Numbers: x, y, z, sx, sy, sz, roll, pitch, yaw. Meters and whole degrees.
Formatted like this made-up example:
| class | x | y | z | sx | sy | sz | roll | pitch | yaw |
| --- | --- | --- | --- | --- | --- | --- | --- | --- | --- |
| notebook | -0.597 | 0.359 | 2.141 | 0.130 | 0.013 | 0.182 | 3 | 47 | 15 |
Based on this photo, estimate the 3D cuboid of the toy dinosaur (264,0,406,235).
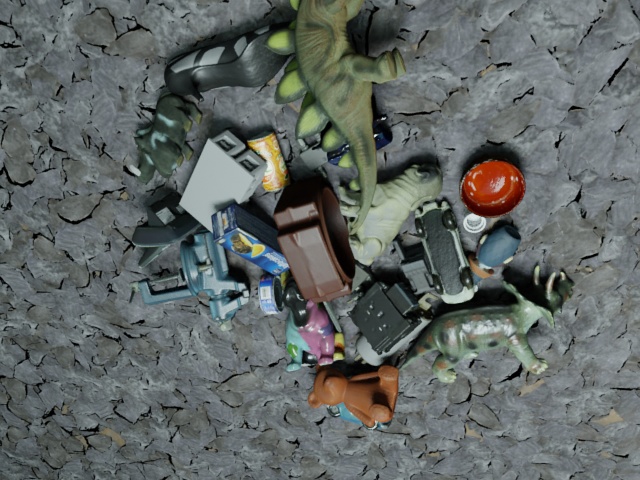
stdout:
| class | x | y | z | sx | sy | sz | roll | pitch | yaw |
| --- | --- | --- | --- | --- | --- | --- | --- | --- | --- |
| toy dinosaur | 0.030 | -0.250 | 0.839 | 0.199 | 0.105 | 0.471 | -20 | 85 | 27 |

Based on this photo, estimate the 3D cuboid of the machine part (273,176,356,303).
| class | x | y | z | sx | sy | sz | roll | pitch | yaw |
| --- | --- | --- | --- | --- | --- | --- | --- | --- | --- |
| machine part | -0.002 | -0.003 | 0.993 | 0.087 | 0.201 | 0.201 | -17 | 114 | 16 |

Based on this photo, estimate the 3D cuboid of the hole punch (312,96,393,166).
| class | x | y | z | sx | sy | sz | roll | pitch | yaw |
| --- | --- | --- | --- | --- | --- | --- | --- | --- | --- |
| hole punch | 0.066 | -0.176 | 0.942 | 0.142 | 0.116 | 0.092 | -19 | 121 | 19 |

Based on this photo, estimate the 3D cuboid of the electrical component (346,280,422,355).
| class | x | y | z | sx | sy | sz | roll | pitch | yaw |
| --- | --- | --- | --- | --- | --- | --- | --- | --- | --- |
| electrical component | 0.134 | 0.146 | 1.074 | 0.115 | 0.058 | 0.134 | 51 | 119 | 22 |

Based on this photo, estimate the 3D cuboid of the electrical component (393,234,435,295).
| class | x | y | z | sx | sy | sz | roll | pitch | yaw |
| --- | --- | --- | --- | --- | --- | --- | --- | --- | --- |
| electrical component | 0.186 | 0.039 | 1.058 | 0.048 | 0.075 | 0.119 | -18 | 111 | 19 |

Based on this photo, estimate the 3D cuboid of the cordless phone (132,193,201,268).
| class | x | y | z | sx | sy | sz | roll | pitch | yaw |
| --- | --- | --- | --- | --- | --- | --- | --- | --- | --- |
| cordless phone | -0.335 | 0.005 | 1.087 | 0.088 | 0.146 | 0.184 | 43 | 115 | -5 |

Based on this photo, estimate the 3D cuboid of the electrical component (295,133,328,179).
| class | x | y | z | sx | sy | sz | roll | pitch | yaw |
| --- | --- | --- | --- | --- | --- | --- | --- | --- | --- |
| electrical component | -0.003 | -0.162 | 1.010 | 0.063 | 0.021 | 0.094 | -26 | 110 | 21 |

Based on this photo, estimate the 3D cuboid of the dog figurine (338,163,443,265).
| class | x | y | z | sx | sy | sz | roll | pitch | yaw |
| --- | --- | --- | --- | --- | --- | --- | --- | --- | --- |
| dog figurine | 0.142 | -0.046 | 0.999 | 0.191 | 0.121 | 0.172 | -12 | 129 | 7 |

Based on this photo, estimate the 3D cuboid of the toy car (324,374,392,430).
| class | x | y | z | sx | sy | sz | roll | pitch | yaw |
| --- | --- | --- | --- | --- | --- | --- | --- | --- | --- |
| toy car | 0.095 | 0.363 | 1.242 | 0.162 | 0.109 | 0.102 | 14 | 98 | 15 |

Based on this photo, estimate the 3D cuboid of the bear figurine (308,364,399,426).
| class | x | y | z | sx | sy | sz | roll | pitch | yaw |
| --- | --- | --- | --- | --- | --- | --- | --- | --- | --- |
| bear figurine | 0.067 | 0.316 | 1.148 | 0.196 | 0.120 | 0.131 | 14 | 155 | 16 |

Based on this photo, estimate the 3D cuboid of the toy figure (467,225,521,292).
| class | x | y | z | sx | sy | sz | roll | pitch | yaw |
| --- | --- | --- | --- | --- | --- | --- | --- | --- | --- |
| toy figure | 0.323 | 0.038 | 1.041 | 0.058 | 0.064 | 0.154 | 4 | 135 | -38 |

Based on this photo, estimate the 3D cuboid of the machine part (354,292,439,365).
| class | x | y | z | sx | sy | sz | roll | pitch | yaw |
| --- | --- | --- | --- | --- | --- | --- | --- | --- | --- |
| machine part | 0.156 | 0.190 | 1.141 | 0.079 | 0.079 | 0.243 | 36 | 119 | -10 |

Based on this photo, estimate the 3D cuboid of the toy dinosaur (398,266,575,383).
| class | x | y | z | sx | sy | sz | roll | pitch | yaw |
| --- | --- | --- | --- | --- | --- | --- | --- | --- | --- |
| toy dinosaur | 0.313 | 0.177 | 1.081 | 0.405 | 0.131 | 0.192 | -18 | 109 | 20 |

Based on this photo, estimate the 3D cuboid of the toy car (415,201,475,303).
| class | x | y | z | sx | sy | sz | roll | pitch | yaw |
| --- | --- | --- | --- | --- | --- | --- | --- | --- | --- |
| toy car | 0.239 | 0.023 | 1.028 | 0.074 | 0.056 | 0.201 | -17 | 92 | 24 |

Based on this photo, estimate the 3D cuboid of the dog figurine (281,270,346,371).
| class | x | y | z | sx | sy | sz | roll | pitch | yaw |
| --- | --- | --- | --- | --- | --- | --- | --- | --- | --- |
| dog figurine | -0.021 | 0.160 | 1.149 | 0.109 | 0.191 | 0.219 | -11 | 81 | 18 |

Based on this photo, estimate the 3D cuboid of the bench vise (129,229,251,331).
| class | x | y | z | sx | sy | sz | roll | pitch | yaw |
| --- | --- | --- | --- | --- | --- | --- | --- | --- | --- |
| bench vise | -0.272 | 0.096 | 1.130 | 0.241 | 0.129 | 0.223 | -12 | 109 | -4 |

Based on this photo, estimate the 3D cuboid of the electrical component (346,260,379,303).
| class | x | y | z | sx | sy | sz | roll | pitch | yaw |
| --- | --- | --- | --- | --- | --- | --- | --- | --- | --- |
| electrical component | 0.064 | 0.082 | 1.117 | 0.102 | 0.045 | 0.078 | 43 | 118 | -14 |

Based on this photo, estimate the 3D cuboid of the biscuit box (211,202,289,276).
| class | x | y | z | sx | sy | sz | roll | pitch | yaw |
| --- | --- | --- | --- | --- | --- | --- | --- | --- | --- |
| biscuit box | -0.122 | 0.004 | 1.041 | 0.059 | 0.063 | 0.202 | -28 | 145 | 21 |

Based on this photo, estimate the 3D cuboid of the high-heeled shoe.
| class | x | y | z | sx | sy | sz | roll | pitch | yaw |
| --- | --- | --- | --- | --- | --- | --- | --- | --- | --- |
| high-heeled shoe | -0.156 | -0.326 | 0.942 | 0.249 | 0.145 | 0.086 | -34 | 142 | -4 |

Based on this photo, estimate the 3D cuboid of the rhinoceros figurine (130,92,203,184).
| class | x | y | z | sx | sy | sz | roll | pitch | yaw |
| --- | --- | --- | --- | --- | --- | --- | --- | --- | --- |
| rhinoceros figurine | -0.299 | -0.186 | 1.020 | 0.112 | 0.073 | 0.190 | 28 | 119 | -7 |
